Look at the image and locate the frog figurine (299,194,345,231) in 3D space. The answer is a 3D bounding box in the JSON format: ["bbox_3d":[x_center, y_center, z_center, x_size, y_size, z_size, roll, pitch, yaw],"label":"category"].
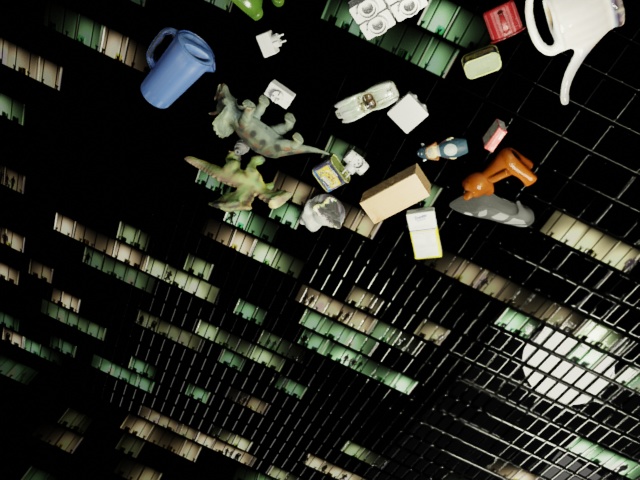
[{"bbox_3d":[0.005,-0.089,1.761,0.137,0.124,0.158,19,165,-21],"label":"frog figurine"}]

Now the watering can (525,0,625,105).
[{"bbox_3d":[0.668,-0.542,1.329,0.223,0.106,0.343,-21,111,22],"label":"watering can"}]

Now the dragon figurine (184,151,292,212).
[{"bbox_3d":[-0.287,-0.180,1.684,0.410,0.248,0.119,8,126,6],"label":"dragon figurine"}]
